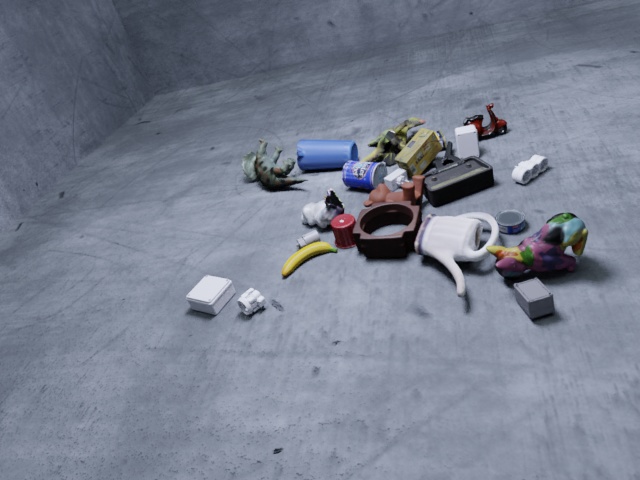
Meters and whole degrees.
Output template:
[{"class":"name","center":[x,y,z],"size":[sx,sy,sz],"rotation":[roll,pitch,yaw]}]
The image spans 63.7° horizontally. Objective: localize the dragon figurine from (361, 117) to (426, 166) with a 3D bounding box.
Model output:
[{"class":"dragon figurine","center":[0.268,-0.396,2.139],"size":[0.410,0.121,0.245],"rotation":[-32,16,-1]}]

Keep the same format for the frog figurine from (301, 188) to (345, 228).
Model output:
[{"class":"frog figurine","center":[0.006,-0.091,1.814],"size":[0.157,0.121,0.141],"rotation":[-43,29,31]}]

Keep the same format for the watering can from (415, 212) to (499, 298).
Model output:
[{"class":"watering can","center":[0.369,0.021,1.450],"size":[0.225,0.102,0.354],"rotation":[8,40,34]}]
